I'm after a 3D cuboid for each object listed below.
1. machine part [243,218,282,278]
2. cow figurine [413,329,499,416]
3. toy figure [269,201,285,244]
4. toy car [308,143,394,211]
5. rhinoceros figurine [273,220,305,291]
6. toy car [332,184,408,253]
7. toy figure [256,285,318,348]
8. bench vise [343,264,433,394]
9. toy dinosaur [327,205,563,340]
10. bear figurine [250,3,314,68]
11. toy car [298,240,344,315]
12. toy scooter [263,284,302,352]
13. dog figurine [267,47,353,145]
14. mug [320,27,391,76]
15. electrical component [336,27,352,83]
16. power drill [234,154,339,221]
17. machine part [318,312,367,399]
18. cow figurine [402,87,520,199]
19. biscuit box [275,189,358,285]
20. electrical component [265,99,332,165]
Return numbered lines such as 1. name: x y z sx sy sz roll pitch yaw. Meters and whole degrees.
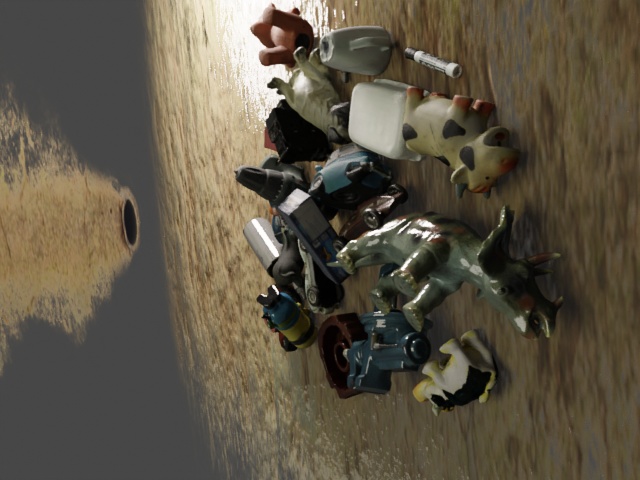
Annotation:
1. machine part: -0.132 0.019 1.367 0.243 0.079 0.079 53 140 42
2. cow figurine: 0.208 0.220 0.821 0.098 0.068 0.167 55 143 30
3. toy figure: -0.093 -0.063 1.270 0.064 0.058 0.154 25 136 40
4. toy car: 0.055 -0.123 0.974 0.162 0.109 0.103 -26 54 49
5. rhinoceros figurine: -0.062 0.024 1.194 0.073 0.112 0.190 -12 44 27
6. toy car: 0.082 -0.036 0.939 0.053 0.089 0.202 48 153 2
7. toy figure: -0.072 0.181 1.225 0.180 0.082 0.089 54 -167 -42
8. bench vise: 0.114 0.138 0.922 0.223 0.129 0.240 130 149 -68
9. toy dinosaur: 0.152 0.018 0.774 0.131 0.192 0.405 62 165 -24
10. bear figurine: -0.102 -0.444 1.149 0.196 0.132 0.120 41 129 43
11. toy car: 0.000 0.058 1.143 0.056 0.073 0.201 -11 87 58
12. toy scooter: -0.101 0.182 1.362 0.135 0.075 0.183 36 132 54
13. dog figurine: 0.012 -0.261 1.042 0.190 0.172 0.121 48 120 2
14. mug: 0.061 -0.319 0.904 0.110 0.107 0.080 25 120 59
15. electrical component: 0.053 -0.342 1.000 0.063 0.021 0.094 8 103 60
16. power drill: -0.078 -0.121 1.115 0.086 0.232 0.207 -66 21 8
17. machine part: 0.058 0.235 1.105 0.180 0.056 0.179 25 118 58
18. cow figurine: 0.189 -0.135 0.744 0.195 0.085 0.127 36 121 50
19. biscuit box: -0.002 -0.003 1.040 0.063 0.059 0.202 32 161 54
20. electrical component: -0.047 -0.227 1.115 0.058 0.115 0.134 -40 64 55
